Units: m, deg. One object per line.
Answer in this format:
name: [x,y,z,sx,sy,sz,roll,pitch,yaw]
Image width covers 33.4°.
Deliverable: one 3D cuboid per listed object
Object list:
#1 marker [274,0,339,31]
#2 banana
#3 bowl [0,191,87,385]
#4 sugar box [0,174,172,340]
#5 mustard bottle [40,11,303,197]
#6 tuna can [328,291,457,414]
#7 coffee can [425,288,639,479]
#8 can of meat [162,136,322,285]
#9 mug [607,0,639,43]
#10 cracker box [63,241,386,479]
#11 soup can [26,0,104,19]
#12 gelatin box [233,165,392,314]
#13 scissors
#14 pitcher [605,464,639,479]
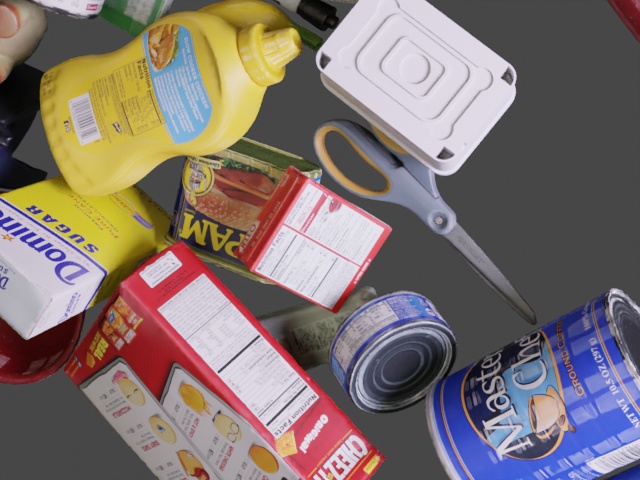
marker: [-0.038,-0.181,0.743,0.121,0.020,0.020,34,113,11]
banana: [-0.095,-0.120,0.772,0.198,0.037,0.069,-28,90,26]
bowl: [-0.245,0.033,0.863,0.162,0.055,0.162,6,106,21]
sugar box: [-0.177,0.000,0.760,0.093,0.176,0.048,40,114,8]
mustard bottle: [-0.098,-0.101,0.725,0.192,0.058,0.096,-18,84,25]
tuna can: [0.051,0.079,0.737,0.086,0.086,0.034,-62,38,23]
coffee can: [0.154,0.108,0.693,0.140,0.102,0.103,-33,90,26]
can of meat: [-0.055,-0.026,0.770,0.102,0.057,0.084,20,108,17]
mug: [0.225,-0.150,0.613,0.117,0.093,0.081,-39,93,-10]
cracker box: [-0.076,0.125,0.780,0.214,0.072,0.164,46,141,3]
soup can: [-0.172,-0.215,0.745,0.068,0.068,0.102,29,111,13]
gelatin box: [-0.005,0.001,0.732,0.073,0.089,0.030,-58,38,4]
scissors: [0.087,-0.034,0.732,0.202,0.016,0.096,34,113,11]
pitcher: [0.157,0.236,0.692,0.243,0.149,0.145,-29,115,4]
